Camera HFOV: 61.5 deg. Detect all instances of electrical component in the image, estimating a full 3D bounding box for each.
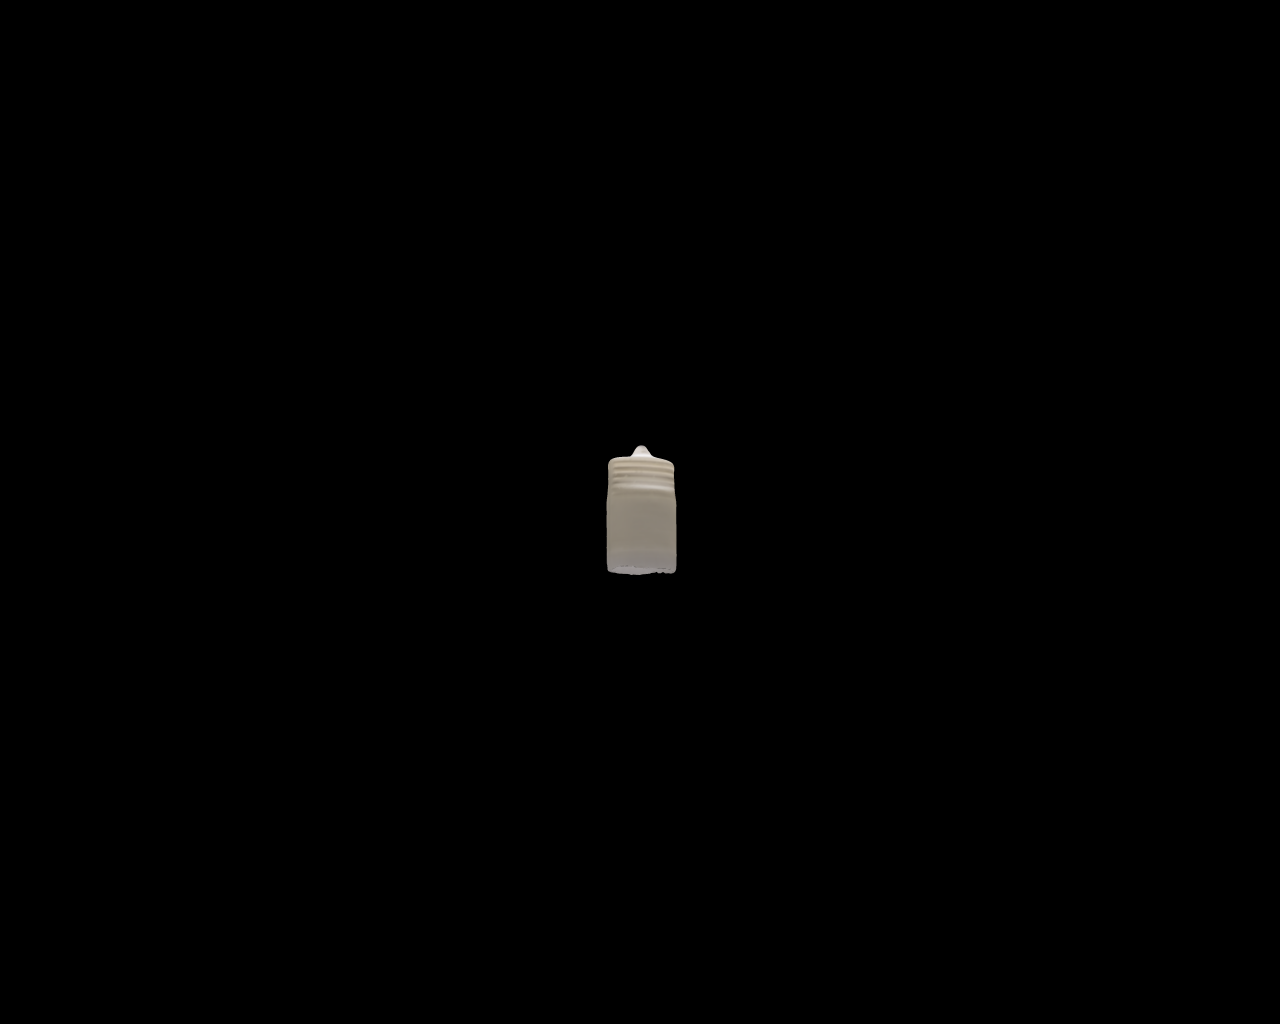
[{"bbox_3d":[0.001,-0.003,0.650,0.043,0.081,0.043,0,-9,0],"label":"electrical component"}]
